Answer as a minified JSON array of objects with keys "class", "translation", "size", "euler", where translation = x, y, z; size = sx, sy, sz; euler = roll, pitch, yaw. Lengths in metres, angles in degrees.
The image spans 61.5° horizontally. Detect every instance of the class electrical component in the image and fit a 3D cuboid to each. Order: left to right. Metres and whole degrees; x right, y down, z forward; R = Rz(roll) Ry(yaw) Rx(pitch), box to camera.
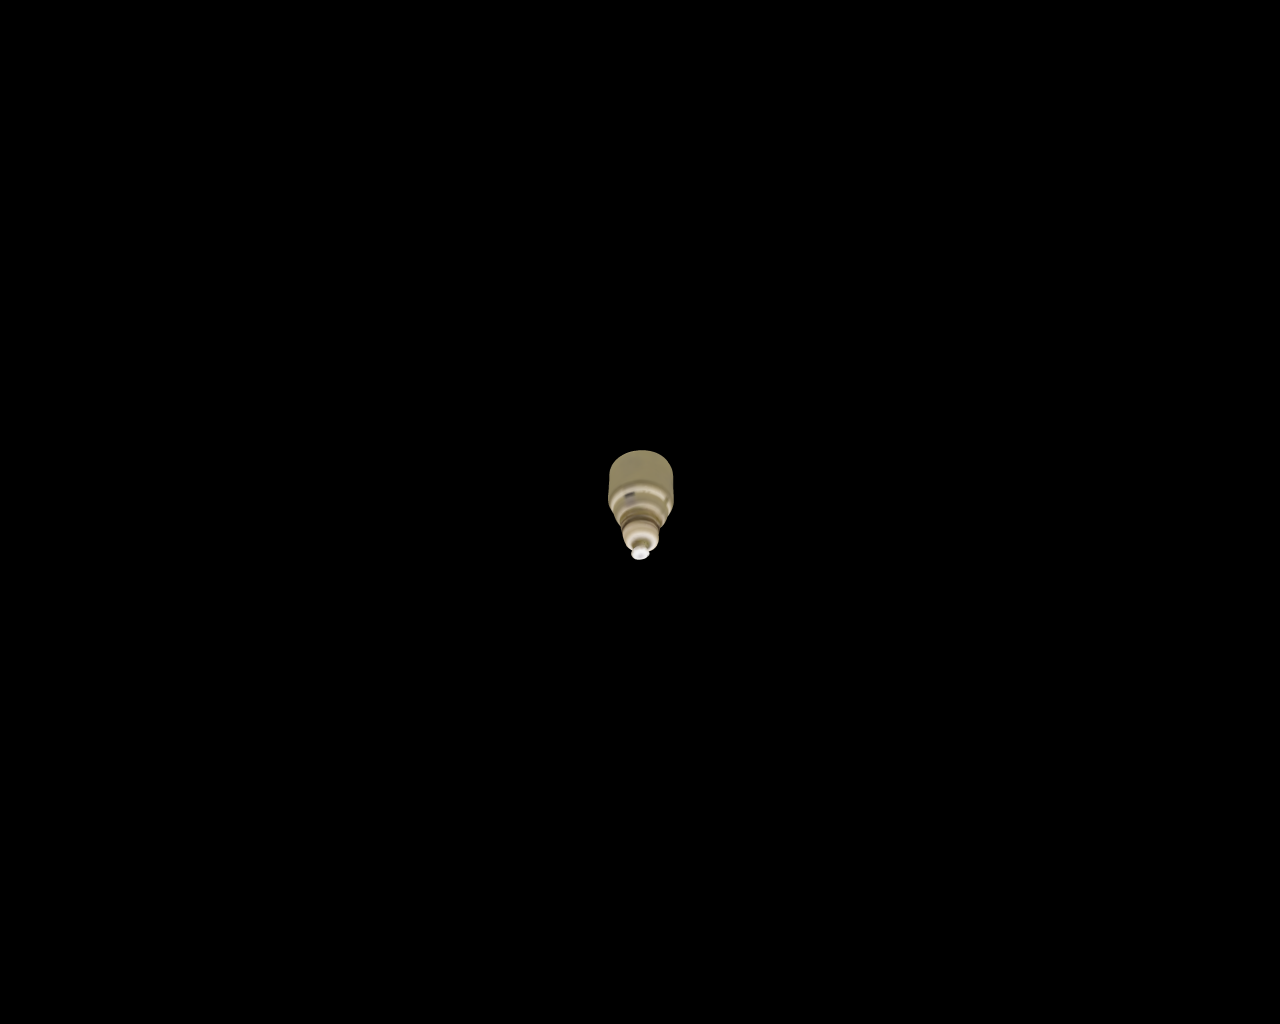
[{"class":"electrical component","translation":[0.001,-0.003,0.650],"size":[0.040,0.078,0.040],"euler":[0,-43,0]}]
